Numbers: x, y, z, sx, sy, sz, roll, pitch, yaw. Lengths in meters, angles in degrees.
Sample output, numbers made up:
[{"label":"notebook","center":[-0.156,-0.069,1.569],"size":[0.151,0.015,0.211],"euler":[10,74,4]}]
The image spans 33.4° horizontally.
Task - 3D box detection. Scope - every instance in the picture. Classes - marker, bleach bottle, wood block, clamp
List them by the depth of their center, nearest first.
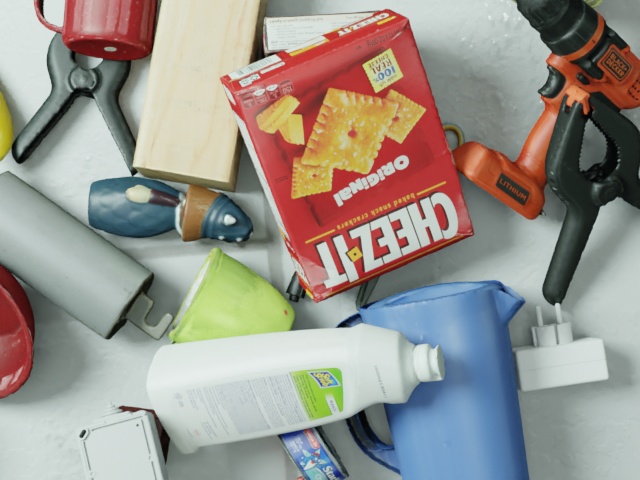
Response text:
[{"label":"bleach bottle","center":[-0.016,0.124,0.915],"size":[0.251,0.068,0.102],"euler":[-9,127,18]},{"label":"clamp","center":[0.269,-0.051,0.985],"size":[0.164,0.036,0.210],"euler":[-20,120,-8]},{"label":"wood block","center":[-0.108,-0.156,0.990],"size":[0.090,0.091,0.206],"euler":[10,87,-1]},{"label":"clamp","center":[-0.232,-0.143,1.010],"size":[0.120,0.039,0.171],"euler":[-2,81,-11]},{"label":"marker","center":[-0.007,0.001,1.021],"size":[0.020,0.020,0.121],"euler":[18,87,-1]}]

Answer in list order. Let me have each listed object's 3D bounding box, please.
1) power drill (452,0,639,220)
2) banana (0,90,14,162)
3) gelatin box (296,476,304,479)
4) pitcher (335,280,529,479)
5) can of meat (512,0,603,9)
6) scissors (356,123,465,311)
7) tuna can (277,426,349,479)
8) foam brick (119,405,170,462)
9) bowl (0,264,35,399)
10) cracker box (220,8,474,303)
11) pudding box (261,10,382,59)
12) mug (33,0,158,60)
[{"label":"power drill","center":[0.201,-0.125,0.973],"size":[0.184,0.057,0.188],"euler":[32,100,-32]},{"label":"banana","center":[-0.330,-0.143,0.993],"size":[0.037,0.069,0.198],"euler":[-34,71,20]},{"label":"gelatin box","center":[0.001,0.263,0.979],"size":[0.030,0.073,0.089],"euler":[-37,88,-4]},{"label":"pitcher","center":[0.111,0.163,0.970],"size":[0.144,0.149,0.243],"euler":[-11,90,-25]},{"label":"can of meat","center":[0.218,-0.250,1.011],"size":[0.102,0.084,0.057],"euler":[31,86,0]},{"label":"scissors","center":[0.061,-0.039,1.027],"size":[0.096,0.016,0.201],"euler":[37,86,2]},{"label":"tuna can","center":[-0.010,0.189,0.977],"size":[0.034,0.086,0.086],"euler":[-32,88,-2]},{"label":"foam brick","center":[-0.166,0.182,0.975],"size":[0.051,0.078,0.053],"euler":[9,86,0]},{"label":"bowl","center":[-0.318,0.065,0.966],"size":[0.162,0.055,0.162],"euler":[9,121,15]},{"label":"cracker box","center":[0.028,-0.073,0.944],"size":[0.164,0.072,0.213],"euler":[-23,113,-5]},{"label":"pudding box","center":[0.002,-0.181,0.996],"size":[0.113,0.090,0.039],"euler":[-6,85,-4]},{"label":"mug","center":[-0.200,-0.212,0.963],"size":[0.117,0.093,0.081],"euler":[4,85,-1]}]
